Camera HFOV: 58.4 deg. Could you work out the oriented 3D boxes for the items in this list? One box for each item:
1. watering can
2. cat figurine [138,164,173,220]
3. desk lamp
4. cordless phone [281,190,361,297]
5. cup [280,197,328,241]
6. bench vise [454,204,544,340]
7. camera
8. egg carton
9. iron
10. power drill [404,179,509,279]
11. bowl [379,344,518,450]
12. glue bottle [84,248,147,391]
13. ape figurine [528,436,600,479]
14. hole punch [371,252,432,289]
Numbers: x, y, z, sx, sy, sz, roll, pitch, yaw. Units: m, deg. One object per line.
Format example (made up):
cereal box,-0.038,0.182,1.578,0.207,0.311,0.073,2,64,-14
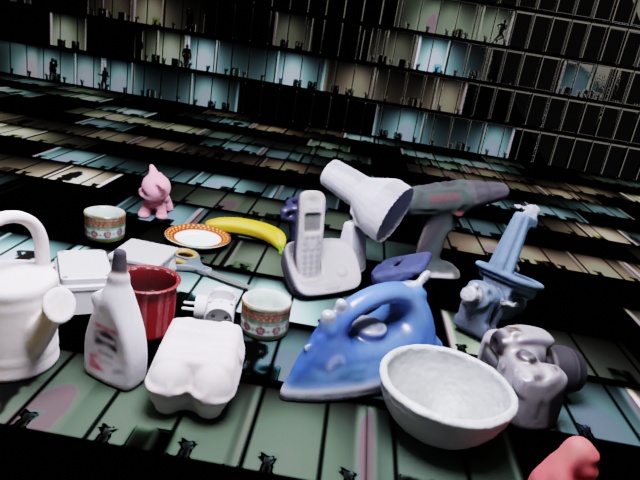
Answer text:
watering can,-0.355,0.061,0.674,0.172,0.194,0.101,12,20,7
cat figurine,-0.358,-0.110,1.253,0.067,0.118,0.127,6,20,-9
desk lamp,0.063,-0.037,1.105,0.202,0.213,0.118,20,22,26
cordless phone,0.009,0.004,1.012,0.148,0.185,0.093,-6,25,-36
cup,-0.043,-0.035,1.226,0.091,0.095,0.118,26,25,38
bench vise,0.317,0.054,0.963,0.121,0.220,0.208,17,21,21
camera,0.305,0.179,0.793,0.137,0.101,0.143,5,20,-11
egg carton,-0.148,0.152,0.703,0.107,0.069,0.150,7,20,-6
iron,0.060,0.122,0.776,0.259,0.141,0.118,-8,26,-40
power drill,0.263,-0.028,1.180,0.230,0.208,0.075,4,20,-14
bowl,0.148,0.201,0.698,0.167,0.075,0.167,8,20,-3
glue bottle,-0.240,0.090,0.677,0.078,0.173,0.037,16,21,17
ape figurine,0.261,0.248,0.596,0.076,0.092,0.078,19,22,24
hole punch,0.148,0.062,1.054,0.101,0.091,0.109,15,21,15
